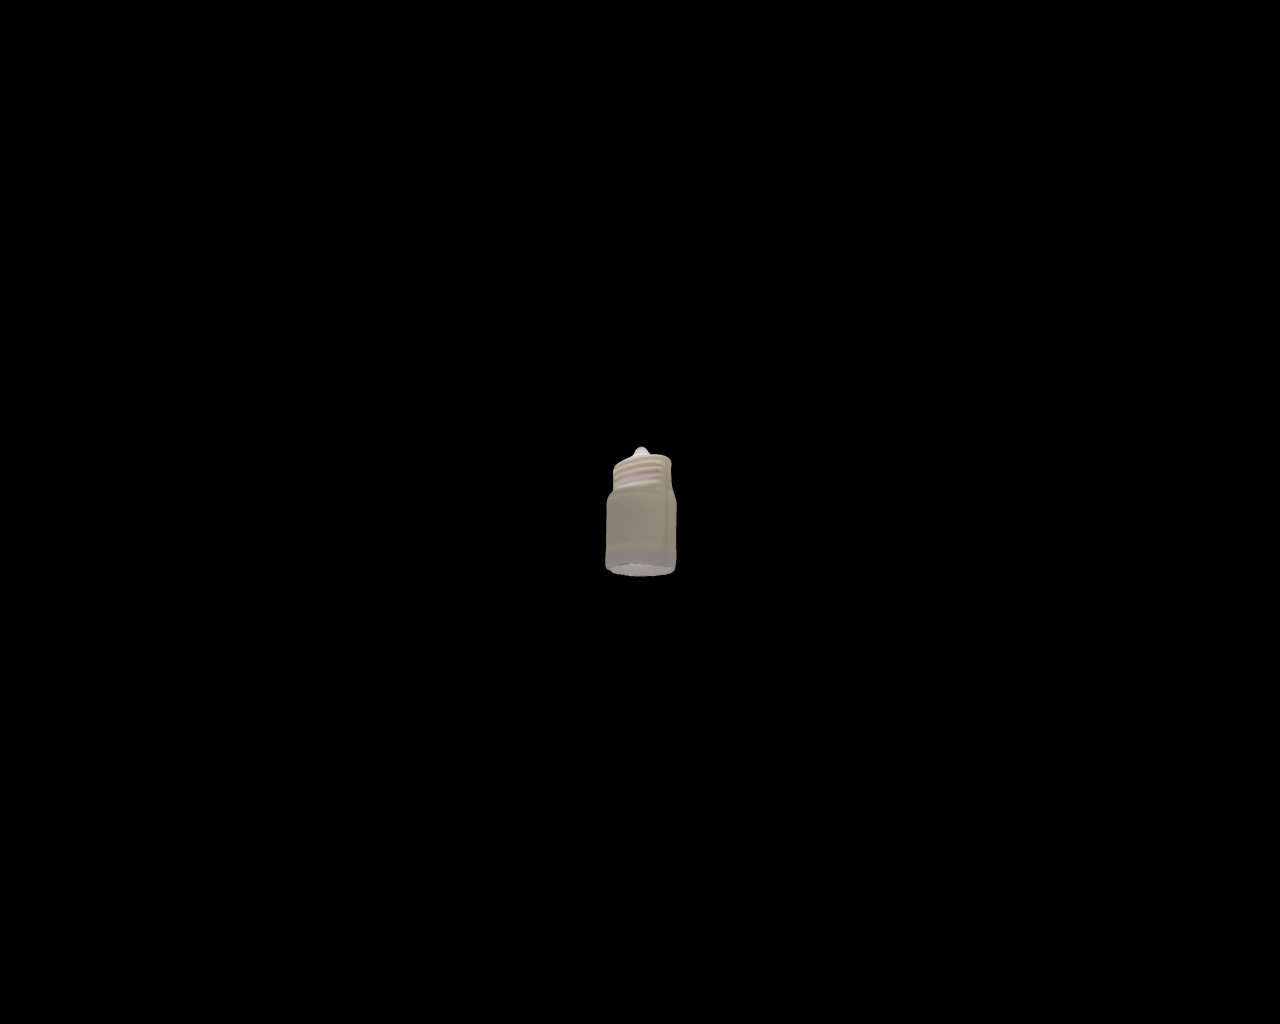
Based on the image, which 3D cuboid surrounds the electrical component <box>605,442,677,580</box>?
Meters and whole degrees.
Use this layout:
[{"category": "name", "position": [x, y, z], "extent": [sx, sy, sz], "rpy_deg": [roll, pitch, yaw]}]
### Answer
[{"category": "electrical component", "position": [0.001, -0.003, 0.650], "extent": [0.043, 0.081, 0.043], "rpy_deg": [0, -15, 0]}]
